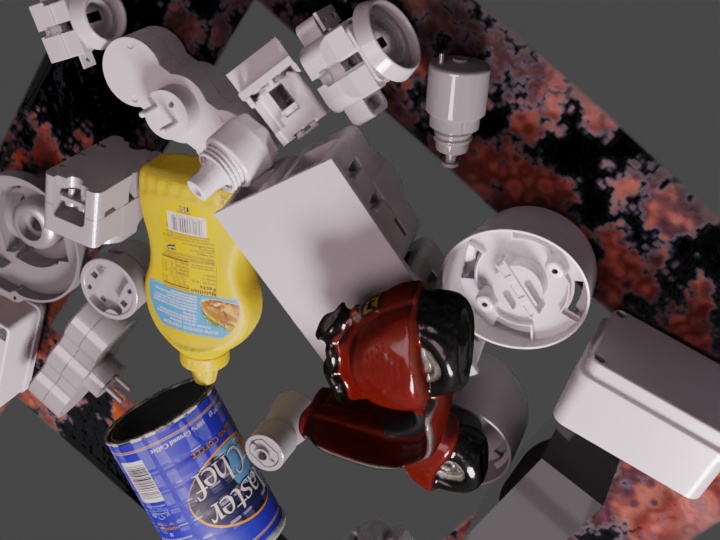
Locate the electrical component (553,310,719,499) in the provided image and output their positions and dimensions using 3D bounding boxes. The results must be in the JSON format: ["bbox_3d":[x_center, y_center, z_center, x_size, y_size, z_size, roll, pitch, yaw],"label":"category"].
[{"bbox_3d":[0.197,0.087,0.719,0.113,0.078,0.057,30,127,10],"label":"electrical component"}]

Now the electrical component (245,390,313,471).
[{"bbox_3d":[-0.065,0.134,0.881,0.044,0.065,0.044,11,119,21],"label":"electrical component"}]

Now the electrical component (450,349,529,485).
[{"bbox_3d":[0.076,0.114,0.816,0.099,0.064,0.099,12,132,14],"label":"electrical component"}]

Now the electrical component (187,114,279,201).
[{"bbox_3d":[-0.090,-0.073,0.733,0.043,0.062,0.043,39,159,18],"label":"electrical component"}]

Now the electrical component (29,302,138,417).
[{"bbox_3d":[-0.232,0.087,0.947,0.074,0.052,0.138,42,126,1],"label":"electrical component"}]

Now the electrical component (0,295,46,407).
[{"bbox_3d":[-0.354,0.056,0.990,0.109,0.056,0.108,30,124,10],"label":"electrical component"}]

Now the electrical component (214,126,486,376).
[{"bbox_3d":[0.000,0.000,0.767,0.105,0.060,0.186,-21,114,33],"label":"electrical component"}]

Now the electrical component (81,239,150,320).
[{"bbox_3d":[-0.195,0.006,0.891,0.055,0.047,0.055,11,119,21],"label":"electrical component"}]

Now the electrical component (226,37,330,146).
[{"bbox_3d":[-0.053,-0.119,0.730,0.042,0.081,0.063,-35,98,6],"label":"electrical component"}]

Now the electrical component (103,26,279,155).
[{"bbox_3d":[-0.131,-0.117,0.780,0.138,0.073,0.052,38,125,4],"label":"electrical component"}]

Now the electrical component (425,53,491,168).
[{"bbox_3d":[0.063,-0.105,0.710,0.040,0.040,0.078,14,120,20],"label":"electrical component"}]

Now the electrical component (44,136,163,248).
[{"bbox_3d":[-0.198,-0.058,0.833,0.050,0.089,0.055,22,122,15],"label":"electrical component"}]

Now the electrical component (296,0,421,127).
[{"bbox_3d":[0.002,-0.143,0.711,0.057,0.058,0.078,-25,102,37],"label":"electrical component"}]

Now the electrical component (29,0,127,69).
[{"bbox_3d":[-0.208,-0.185,0.801,0.055,0.048,0.066,-5,113,36],"label":"electrical component"}]

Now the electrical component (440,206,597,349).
[{"bbox_3d":[0.110,0.006,0.729,0.099,0.064,0.099,11,119,21],"label":"electrical component"}]

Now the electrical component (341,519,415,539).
[{"bbox_3d":[0.005,0.254,0.912,0.078,0.057,0.058,-31,99,35],"label":"electrical component"}]
